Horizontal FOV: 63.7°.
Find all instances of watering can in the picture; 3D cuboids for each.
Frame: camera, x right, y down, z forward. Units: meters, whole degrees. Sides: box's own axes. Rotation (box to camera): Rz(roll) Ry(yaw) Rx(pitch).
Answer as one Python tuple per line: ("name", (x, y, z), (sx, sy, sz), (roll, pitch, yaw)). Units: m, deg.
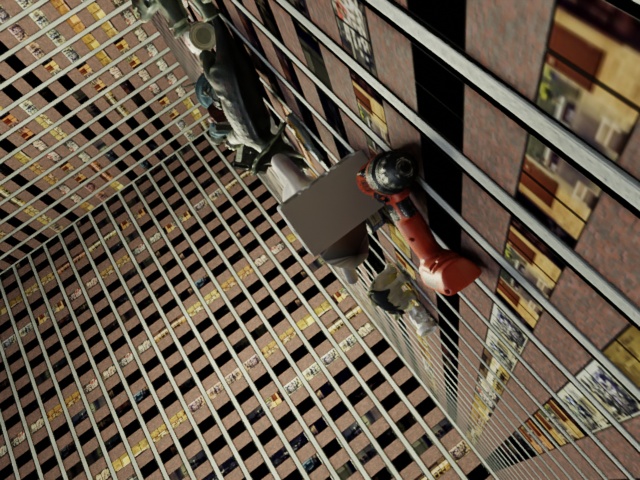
("watering can", (0.023, -0.012, 0.952), (0.104, 0.342, 0.227), (-37, 27, -5))
